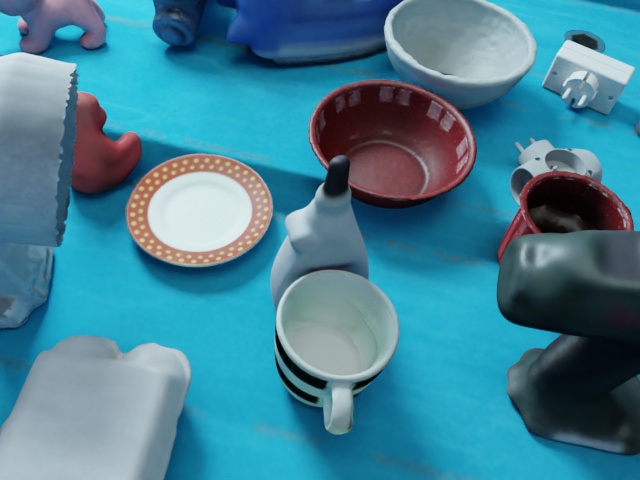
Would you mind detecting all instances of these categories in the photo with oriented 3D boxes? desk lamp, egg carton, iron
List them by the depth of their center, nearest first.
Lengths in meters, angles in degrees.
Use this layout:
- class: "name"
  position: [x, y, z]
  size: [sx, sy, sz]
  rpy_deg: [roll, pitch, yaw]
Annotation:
- class: "egg carton"
  position: [-0.148, 0.134, 0.369]
  size: [0.107, 0.069, 0.150]
  rpy_deg: [8, 54, 0]
- class: "desk lamp"
  position: [-0.248, -0.027, 0.386]
  size: [0.203, 0.213, 0.118]
  rpy_deg: [-4, 54, -8]
- class: "iron"
  position: [0.014, -0.297, 0.656]
  size: [0.258, 0.141, 0.118]
  rpy_deg: [-9, 55, -12]

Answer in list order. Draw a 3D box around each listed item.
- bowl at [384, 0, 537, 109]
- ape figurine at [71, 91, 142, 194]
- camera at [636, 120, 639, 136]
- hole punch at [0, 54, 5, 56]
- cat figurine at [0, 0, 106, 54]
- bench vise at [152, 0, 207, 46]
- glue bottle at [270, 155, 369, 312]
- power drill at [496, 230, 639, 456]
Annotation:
- class: "bowl"
  position: [0.149, -0.200, 0.641]
  size: [0.167, 0.075, 0.167]
  rpy_deg: [3, 54, -4]
- class: "ape figurine"
  position: [-0.207, -0.093, 0.515]
  size: [0.077, 0.092, 0.076]
  rpy_deg: [24, 55, 12]
- class: "camera"
  position: [0.449, -0.145, 0.617]
  size: [0.143, 0.101, 0.136]
  rpy_deg: [-33, 63, -26]
- class: "hole punch"
  position: [-0.318, -0.133, 0.533]
  size: [0.101, 0.091, 0.108]
  rpy_deg: [-1, 54, -7]
- class: "cat figurine"
  position: [-0.306, -0.268, 0.616]
  size: [0.128, 0.118, 0.067]
  rpy_deg: [-14, 56, -15]
- class: "bench vise"
  position: [-0.157, -0.361, 0.636]
  size: [0.121, 0.220, 0.207]
  rpy_deg: [-5, 55, -9]
- class: "glue bottle"
  position: [0.004, 0.001, 0.417]
  size: [0.078, 0.173, 0.037]
  rpy_deg: [-12, 56, -14]
- class: "power drill"
  position: [0.217, 0.067, 0.370]
  size: [0.229, 0.208, 0.075]
  rpy_deg: [11, 53, 2]
